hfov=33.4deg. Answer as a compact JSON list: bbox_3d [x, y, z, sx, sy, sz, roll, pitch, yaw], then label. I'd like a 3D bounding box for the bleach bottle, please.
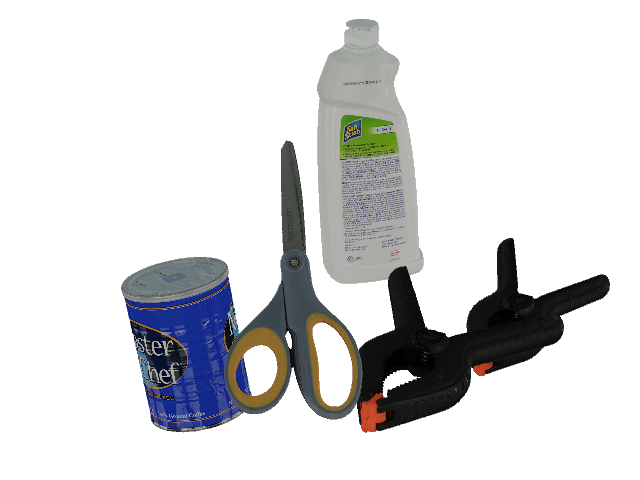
[{"bbox_3d":[0.048,-0.084,1.011,0.102,0.251,0.068,-9,29,-13],"label":"bleach bottle"}]

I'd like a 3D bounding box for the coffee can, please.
[{"bbox_3d":[-0.128,0.099,1.032,0.103,0.140,0.103,-8,18,2],"label":"coffee can"}]

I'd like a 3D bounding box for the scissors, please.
[{"bbox_3d":[-0.033,0.029,0.703,0.096,0.202,0.016,-19,-26,-5],"label":"scissors"}]

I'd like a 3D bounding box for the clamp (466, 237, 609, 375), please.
[{"bbox_3d":[0.191,0.062,1.054,0.171,0.039,0.120,-36,45,-30],"label":"clamp"}]

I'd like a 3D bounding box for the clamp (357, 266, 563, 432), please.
[{"bbox_3d":[0.083,0.088,0.884,0.165,0.036,0.209,21,36,33],"label":"clamp"}]
